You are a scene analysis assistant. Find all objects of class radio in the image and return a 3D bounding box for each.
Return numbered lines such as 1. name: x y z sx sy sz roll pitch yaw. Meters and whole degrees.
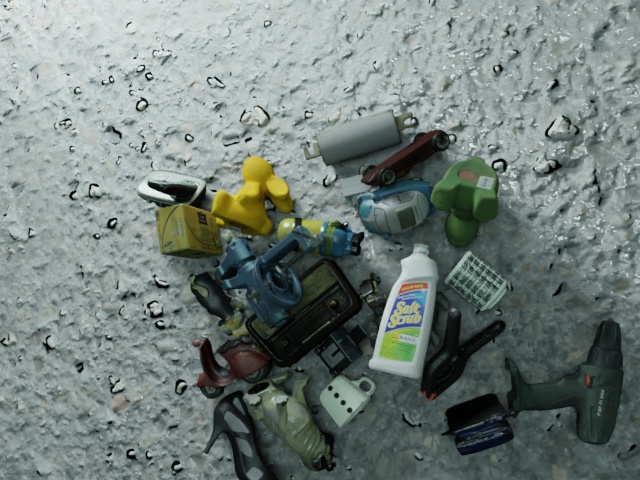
1. radio: -0.030 0.156 1.129 0.229 0.073 0.131 -40 77 7

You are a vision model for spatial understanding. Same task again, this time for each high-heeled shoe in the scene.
1. high-heeled shoe: -0.131 0.440 1.144 0.249 0.086 0.145 37 61 -5

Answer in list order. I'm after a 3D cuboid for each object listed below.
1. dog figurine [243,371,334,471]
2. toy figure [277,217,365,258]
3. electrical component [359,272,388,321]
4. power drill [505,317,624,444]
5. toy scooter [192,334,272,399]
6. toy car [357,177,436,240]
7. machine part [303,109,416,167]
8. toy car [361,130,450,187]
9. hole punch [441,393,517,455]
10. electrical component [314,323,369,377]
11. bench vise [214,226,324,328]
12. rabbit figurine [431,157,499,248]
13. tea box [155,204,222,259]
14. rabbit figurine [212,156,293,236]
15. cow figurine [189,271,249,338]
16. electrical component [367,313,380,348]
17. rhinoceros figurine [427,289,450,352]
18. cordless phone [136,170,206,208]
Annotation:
1. dog figurine: -0.068 0.386 1.114 0.172 0.121 0.190 -4 108 50
2. toy figure: -0.002 -0.007 1.131 0.180 0.089 0.082 11 80 15
3. electrical component: 0.114 0.111 1.096 0.045 0.102 0.078 -34 104 10
4. power drill: 0.461 0.261 1.018 0.207 0.086 0.232 0 87 5
5. toy scooter: -0.200 0.253 1.147 0.184 0.075 0.135 -25 100 14
6. toy car: 0.160 -0.057 1.081 0.162 0.103 0.109 -15 116 6
7. machine part: 0.082 -0.216 1.139 0.243 0.079 0.079 -17 82 9
8. toy car: 0.173 -0.160 1.086 0.202 0.089 0.053 -35 113 -13
9. hole punch: 0.307 0.364 1.021 0.142 0.116 0.092 -20 89 10
10. electrical component: 0.049 0.219 1.095 0.075 0.048 0.119 53 132 10
11. bench vise: -0.093 0.044 1.060 0.240 0.128 0.224 -40 63 27
12. rabbit figurine: 0.279 -0.069 1.057 0.121 0.170 0.159 10 45 11
13. tea box: -0.278 -0.014 1.150 0.068 0.169 0.098 -12 84 12
14. rabbit figurine: -0.141 -0.102 1.162 0.162 0.121 0.173 10 68 10
15. cow figurine: -0.213 0.141 1.159 0.068 0.098 0.167 -43 78 -1
16. electrical component: 0.113 0.196 1.100 0.021 0.063 0.094 -11 83 10
17. rhinoceros figurine: 0.191 0.176 1.081 0.112 0.073 0.190 24 90 12
18. cordless phone: -0.346 -0.112 1.167 0.147 0.184 0.088 14 92 13
